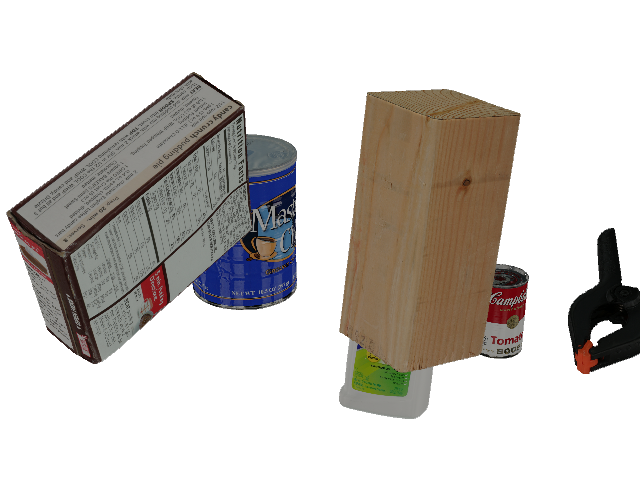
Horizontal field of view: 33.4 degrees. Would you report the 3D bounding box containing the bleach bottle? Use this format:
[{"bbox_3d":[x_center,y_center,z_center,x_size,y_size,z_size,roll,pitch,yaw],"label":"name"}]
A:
[{"bbox_3d":[0.079,0.064,1.168,0.103,0.251,0.068,8,14,19],"label":"bleach bottle"}]

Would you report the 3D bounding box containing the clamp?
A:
[{"bbox_3d":[0.276,0.052,0.993,0.171,0.039,0.120,-36,41,-27],"label":"clamp"}]

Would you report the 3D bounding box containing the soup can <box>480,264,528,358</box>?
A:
[{"bbox_3d":[0.225,0.090,1.349,0.068,0.102,0.068,1,22,0],"label":"soup can"}]

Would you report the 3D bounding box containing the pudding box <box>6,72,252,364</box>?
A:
[{"bbox_3d":[-0.081,-0.009,0.488,0.039,0.113,0.090,32,-32,23],"label":"pudding box"}]

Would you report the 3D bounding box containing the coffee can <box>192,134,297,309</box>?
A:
[{"bbox_3d":[-0.073,-0.019,1.017,0.103,0.140,0.103,0,24,0],"label":"coffee can"}]

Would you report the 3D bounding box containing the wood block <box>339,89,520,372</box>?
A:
[{"bbox_3d":[0.086,-0.010,0.862,0.090,0.206,0.090,-8,24,-34],"label":"wood block"}]
